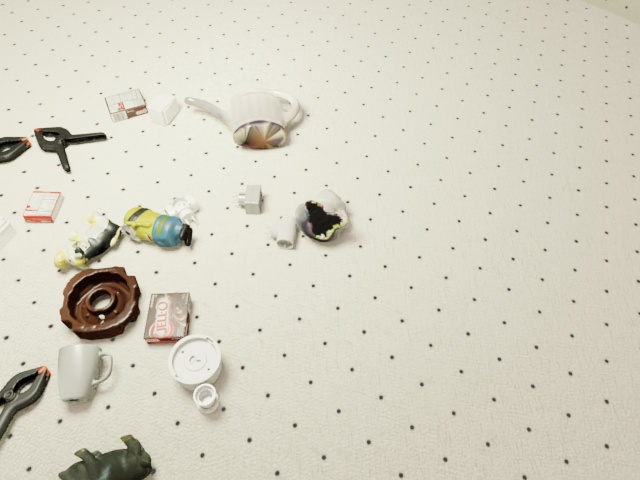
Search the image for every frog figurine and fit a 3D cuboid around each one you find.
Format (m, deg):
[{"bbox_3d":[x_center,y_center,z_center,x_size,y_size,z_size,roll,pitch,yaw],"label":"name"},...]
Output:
[{"bbox_3d":[0.004,-0.067,1.328,0.137,0.121,0.162,7,17,-4],"label":"frog figurine"}]

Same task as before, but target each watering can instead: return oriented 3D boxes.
[{"bbox_3d":[-0.229,-0.367,1.536,0.348,0.230,0.101,-6,-36,-6],"label":"watering can"}]
